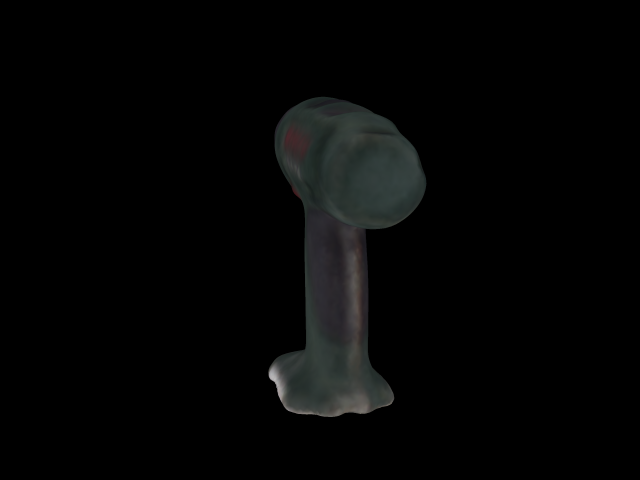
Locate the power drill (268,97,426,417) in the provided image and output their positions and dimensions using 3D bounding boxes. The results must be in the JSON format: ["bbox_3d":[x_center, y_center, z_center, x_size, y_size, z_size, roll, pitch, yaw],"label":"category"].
[{"bbox_3d":[0.004,0.001,0.400,0.076,0.208,0.229,-1,5,-15],"label":"power drill"}]
